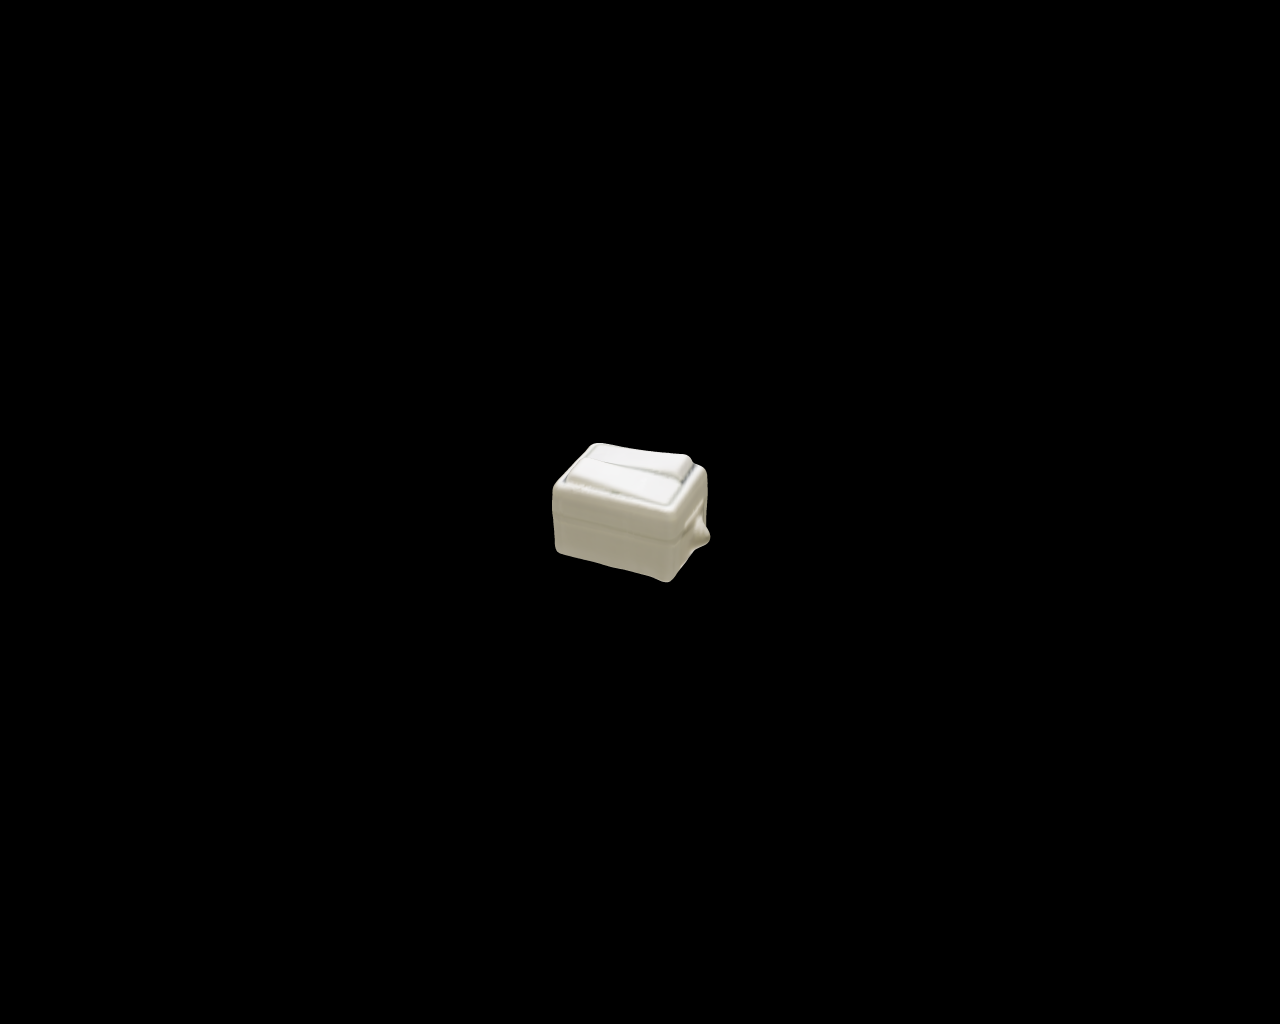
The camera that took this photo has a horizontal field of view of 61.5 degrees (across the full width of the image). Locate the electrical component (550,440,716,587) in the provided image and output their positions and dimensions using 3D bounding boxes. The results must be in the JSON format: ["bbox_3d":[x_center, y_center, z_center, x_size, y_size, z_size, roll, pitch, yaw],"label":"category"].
[{"bbox_3d":[0.001,-0.003,0.650,0.096,0.061,0.062,14,36,20],"label":"electrical component"}]
